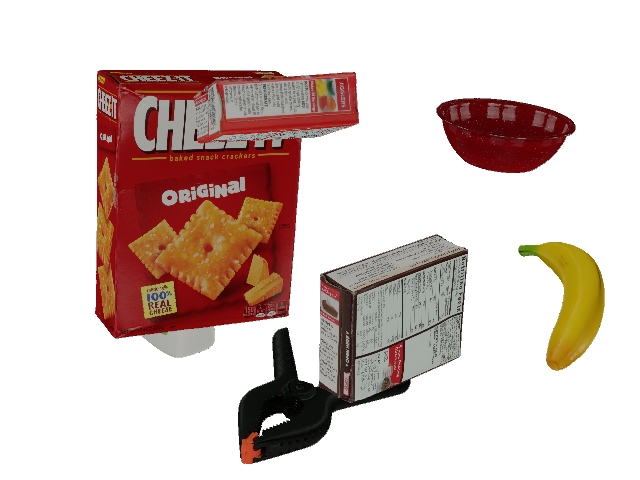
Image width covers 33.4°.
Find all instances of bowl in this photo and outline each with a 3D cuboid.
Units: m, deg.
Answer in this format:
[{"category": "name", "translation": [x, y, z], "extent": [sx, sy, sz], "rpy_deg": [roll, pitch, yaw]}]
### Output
[{"category": "bowl", "translation": [0.213, -0.120, 1.248], "extent": [0.162, 0.055, 0.162], "rpy_deg": [4, 23, -2]}]

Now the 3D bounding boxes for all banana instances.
[{"category": "banana", "translation": [0.235, 0.053, 1.008], "extent": [0.070, 0.037, 0.197], "rpy_deg": [-28, 25, 17]}]

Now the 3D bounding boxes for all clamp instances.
[{"category": "clamp", "translation": [-0.011, 0.163, 1.087], "extent": [0.165, 0.036, 0.209], "rpy_deg": [13, 29, 19]}]

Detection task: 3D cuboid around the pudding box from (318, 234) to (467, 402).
[{"category": "pudding box", "translation": [0.052, 0.054, 0.751], "extent": [0.113, 0.090, 0.039], "rpy_deg": [-19, 30, -37]}]

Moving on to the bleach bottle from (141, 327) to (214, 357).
[{"category": "bleach bottle", "translation": [-0.161, -0.003, 1.158], "extent": [0.067, 0.251, 0.103], "rpy_deg": [-17, 31, -35]}]

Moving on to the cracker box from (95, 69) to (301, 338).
[{"category": "cracker box", "translation": [-0.103, -0.033, 0.903], "extent": [0.163, 0.214, 0.072], "rpy_deg": [-4, 20, -27]}]

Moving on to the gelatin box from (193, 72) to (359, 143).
[{"category": "gelatin box", "translation": [-0.026, -0.071, 0.574], "extent": [0.073, 0.030, 0.089], "rpy_deg": [-5, 3, -13]}]
